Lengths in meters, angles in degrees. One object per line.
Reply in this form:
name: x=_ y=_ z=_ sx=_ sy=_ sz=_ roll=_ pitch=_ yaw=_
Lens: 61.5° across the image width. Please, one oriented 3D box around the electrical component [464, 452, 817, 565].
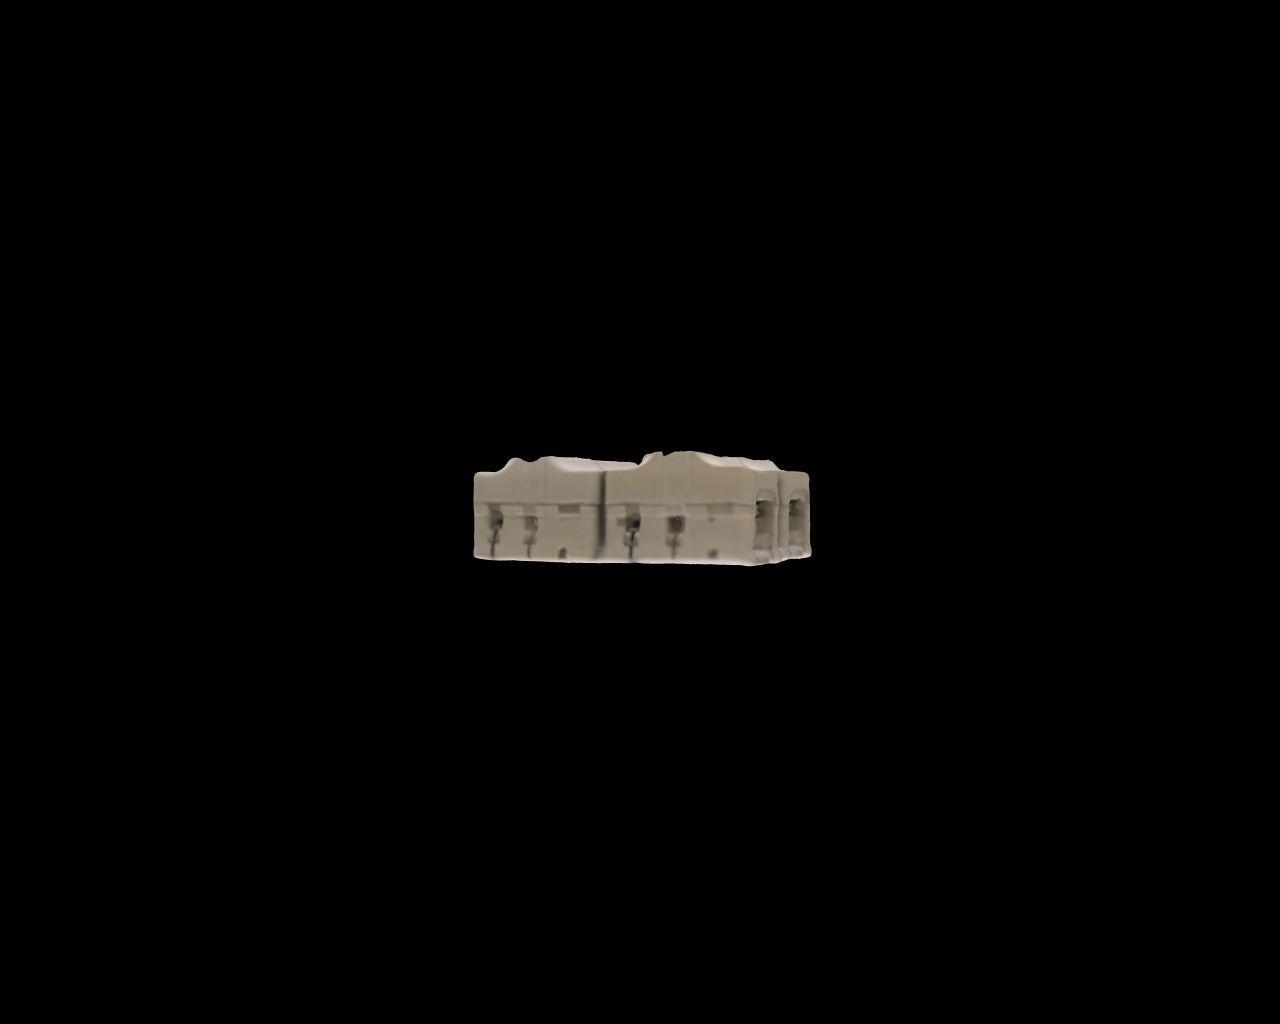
electrical component: x=0.001 y=-0.003 z=0.650 sx=0.186 sy=0.060 sz=0.105 roll=0 pitch=0 yaw=28
